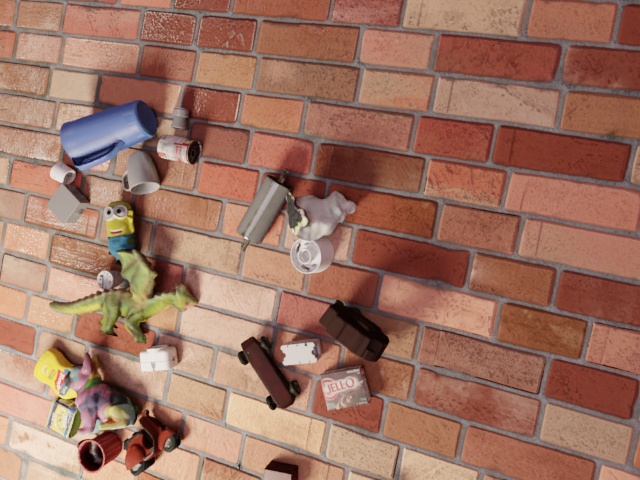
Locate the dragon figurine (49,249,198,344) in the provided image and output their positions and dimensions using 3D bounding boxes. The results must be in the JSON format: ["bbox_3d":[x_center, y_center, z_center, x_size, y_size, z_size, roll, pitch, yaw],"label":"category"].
[{"bbox_3d":[-0.541,0.141,1.424,0.411,0.243,0.122,16,0,4],"label":"dragon figurine"}]

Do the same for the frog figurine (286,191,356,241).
[{"bbox_3d":[0.004,-0.064,1.276,0.160,0.120,0.139,-6,26,-28],"label":"frog figurine"}]
